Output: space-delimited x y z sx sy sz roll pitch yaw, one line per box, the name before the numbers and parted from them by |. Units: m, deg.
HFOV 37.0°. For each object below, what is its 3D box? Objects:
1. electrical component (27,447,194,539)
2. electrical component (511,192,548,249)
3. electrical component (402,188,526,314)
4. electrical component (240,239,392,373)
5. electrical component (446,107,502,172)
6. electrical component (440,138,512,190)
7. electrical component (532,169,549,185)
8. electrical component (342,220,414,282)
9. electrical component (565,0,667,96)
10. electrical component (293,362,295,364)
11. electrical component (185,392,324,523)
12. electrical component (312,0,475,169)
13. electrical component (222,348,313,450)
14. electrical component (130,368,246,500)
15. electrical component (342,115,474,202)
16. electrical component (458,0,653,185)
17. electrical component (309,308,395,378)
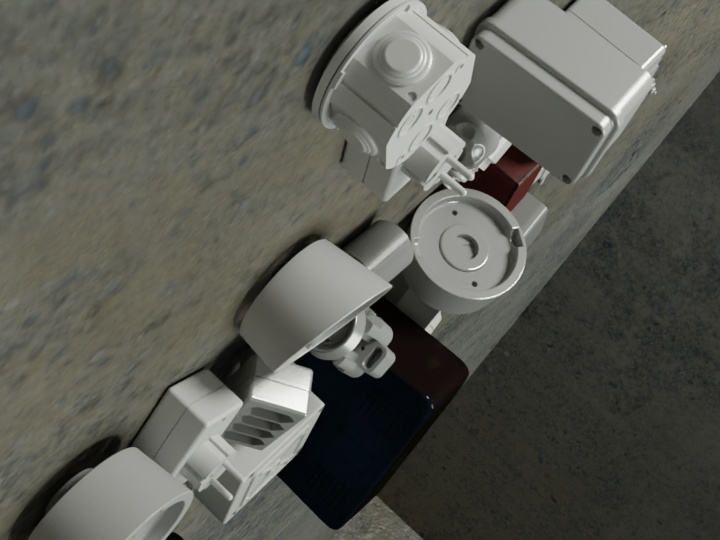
electrical component | -0.167 0.162 0.692 0.108 0.060 0.108 -46 168 -12
electrical component | 0.142 -0.051 1.104 0.057 0.078 0.113 -51 169 -5
electrical component | 0.088 -0.012 0.965 0.108 0.108 0.060 -43 173 -28
electrical component | -0.033 0.028 0.743 0.099 0.064 0.099 -46 169 -12
electrical component | 0.086 -0.104 0.805 0.062 0.043 0.043 -41 167 -38
electrical component | 0.093 -0.098 0.858 0.078 0.040 0.040 -50 169 9
electrical component | 0.173 -0.111 1.109 0.064 0.042 0.081 -43 167 -17
electrical component | 0.000 0.000 0.825 0.081 0.043 0.043 -40 166 -36
electrical component | 0.197 -0.167 0.874 0.061 0.096 0.061 -44 167 -17
electrical component | -0.072 0.096 0.872 0.055 0.045 0.045 -47 169 -7
electrical component | -0.095 0.154 0.949 0.109 0.056 0.108 -41 166 -34
electrical component | 0.018 -0.096 0.552 0.080 0.051 0.080 -46 168 -12
electrical component | -0.073 0.082 0.803 0.083 0.047 0.075 -43 -146 51
electrical component | -0.111 0.127 0.745 0.083 0.076 0.047 -54 168 26
electrical component | 0.036 -0.073 0.637 0.047 0.076 0.083 -43 168 -24
electrical component | 0.125 -0.121 0.717 0.057 0.113 0.078 -46 169 -26
electrical component | -0.014 0.050 0.875 0.058 0.078 0.057 -49 148 3
